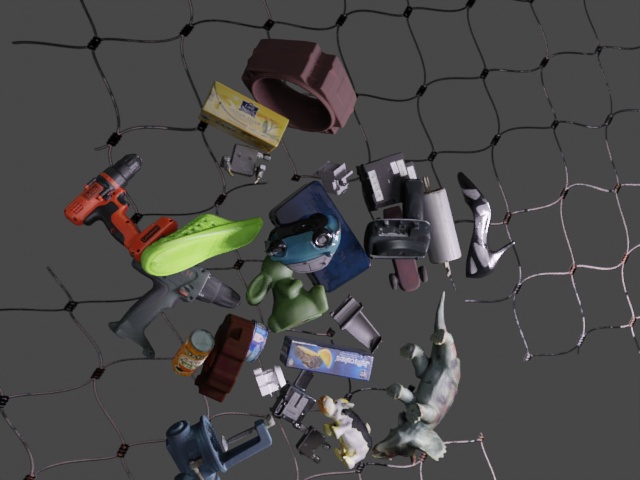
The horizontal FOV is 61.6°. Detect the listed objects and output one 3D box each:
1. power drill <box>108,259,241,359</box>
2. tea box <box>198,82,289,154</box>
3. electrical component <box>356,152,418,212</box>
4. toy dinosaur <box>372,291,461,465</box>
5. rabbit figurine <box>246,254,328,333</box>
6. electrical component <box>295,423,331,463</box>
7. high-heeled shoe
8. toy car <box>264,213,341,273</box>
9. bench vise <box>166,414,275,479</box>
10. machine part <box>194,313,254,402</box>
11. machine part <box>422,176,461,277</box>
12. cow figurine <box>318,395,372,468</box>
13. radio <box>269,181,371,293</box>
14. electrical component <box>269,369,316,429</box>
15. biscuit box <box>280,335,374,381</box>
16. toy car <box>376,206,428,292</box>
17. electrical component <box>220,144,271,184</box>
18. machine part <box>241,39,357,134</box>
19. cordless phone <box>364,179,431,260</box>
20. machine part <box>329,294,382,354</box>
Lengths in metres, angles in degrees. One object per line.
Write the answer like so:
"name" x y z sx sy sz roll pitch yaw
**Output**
"power drill" -0.304 0.136 1.087 0.232 0.086 0.207 38 83 -12
"tea box" -0.162 -0.252 1.125 0.169 0.098 0.068 24 83 -17
"electrical component" 0.162 -0.137 1.247 0.134 0.058 0.114 -18 97 -17
"toy dinosaur" 0.262 0.337 1.248 0.192 0.131 0.405 48 64 -38
"rabbit figurine" -0.082 0.104 1.157 0.159 0.121 0.170 -20 78 -10
"electrical component" -0.023 0.453 1.202 0.094 0.021 0.063 43 79 -13
"high-heeled shoe" 0.365 -0.032 1.320 0.145 0.086 0.249 -34 81 15
"toy car" -0.027 0.016 1.092 0.162 0.109 0.102 -19 115 0
"bench vise" -0.196 0.442 1.098 0.241 0.129 0.223 -25 96 -9
"machine part" -0.191 0.231 1.076 0.056 0.179 0.179 26 82 -15
"machine part" 0.279 -0.033 1.274 0.079 0.079 0.243 -17 95 -17
"cow figurine" 0.061 0.412 1.205 0.098 0.068 0.167 -25 101 -22
"radio" -0.002 -0.004 1.188 0.131 0.073 0.229 -36 98 -14
"electrical component" -0.049 0.344 1.183 0.075 0.048 0.119 38 81 -15
"biscuit box" 0.016 0.263 1.195 0.203 0.063 0.059 14 87 -16
"toy car" 0.189 0.021 1.257 0.089 0.053 0.202 -15 94 1
"electrical component" -0.161 -0.164 1.152 0.102 0.045 0.078 19 86 -17
"machine part" -0.042 -0.305 1.091 0.202 0.200 0.087 17 73 28
"cordless phone" 0.172 -0.049 1.195 0.147 0.089 0.184 1 84 -5
"machine part" 0.090 0.195 1.233 0.084 0.039 0.138 -43 100 -19
